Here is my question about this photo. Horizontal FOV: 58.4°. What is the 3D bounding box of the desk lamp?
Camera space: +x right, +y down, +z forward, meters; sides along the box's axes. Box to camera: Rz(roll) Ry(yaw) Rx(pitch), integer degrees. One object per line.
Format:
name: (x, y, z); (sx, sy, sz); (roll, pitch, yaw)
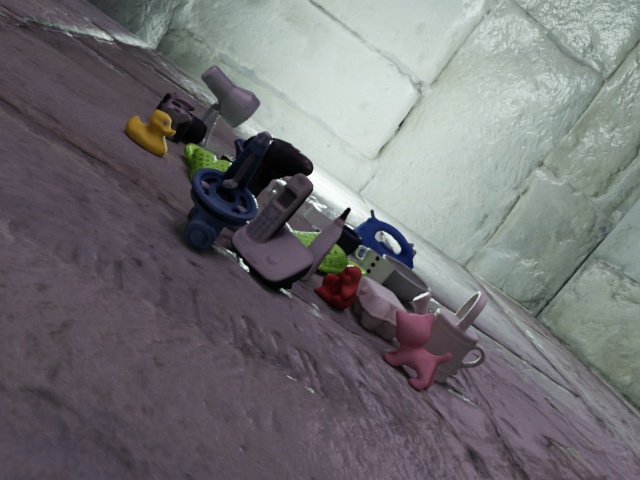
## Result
desk lamp: (-0.307, -0.380, 1.655); (0.204, 0.213, 0.117); (30, 13, -30)

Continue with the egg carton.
egg carton: (0.117, 0.139, 1.189); (0.107, 0.069, 0.150); (31, 12, -24)

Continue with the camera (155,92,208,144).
camera: (-0.362, -0.316, 1.519); (0.137, 0.100, 0.142); (29, 13, -32)

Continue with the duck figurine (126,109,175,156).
duck figurine: (-0.368, -0.248, 1.263); (0.104, 0.086, 0.077); (36, 11, 0)

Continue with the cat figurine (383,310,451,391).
cat figurine: (0.178, 0.189, 1.042); (0.127, 0.117, 0.067); (41, 12, 22)

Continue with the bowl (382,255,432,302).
bowl: (0.220, 0.118, 1.566); (0.167, 0.074, 0.167); (35, 11, -8)

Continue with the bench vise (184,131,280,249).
bench vise: (-0.156, -0.105, 0.973); (0.122, 0.219, 0.207); (30, 13, -29)

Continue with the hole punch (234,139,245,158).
hole punch: (-0.209, -0.225, 1.634); (0.101, 0.091, 0.109); (39, 11, 13)

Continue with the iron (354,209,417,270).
iron: (0.205, 0.025, 1.724); (0.259, 0.141, 0.118); (34, 11, -13)

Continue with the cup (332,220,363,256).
cup: (0.052, 0.014, 1.434); (0.091, 0.095, 0.118); (43, 13, 32)

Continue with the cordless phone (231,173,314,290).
cordless phone: (-0.057, -0.018, 1.008); (0.147, 0.185, 0.094); (42, 13, 28)

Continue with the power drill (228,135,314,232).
power drill: (-0.118, -0.114, 1.155); (0.076, 0.208, 0.228); (27, 15, -40)

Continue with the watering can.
watering can: (0.258, 0.176, 1.139); (0.173, 0.194, 0.101); (33, 12, -15)

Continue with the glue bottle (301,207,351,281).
glue bottle: (0.011, 0.004, 1.150); (0.037, 0.173, 0.078); (38, 11, 8)

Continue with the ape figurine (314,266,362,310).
ape figurine: (0.046, 0.088, 1.124); (0.076, 0.092, 0.077); (32, 12, -21)
